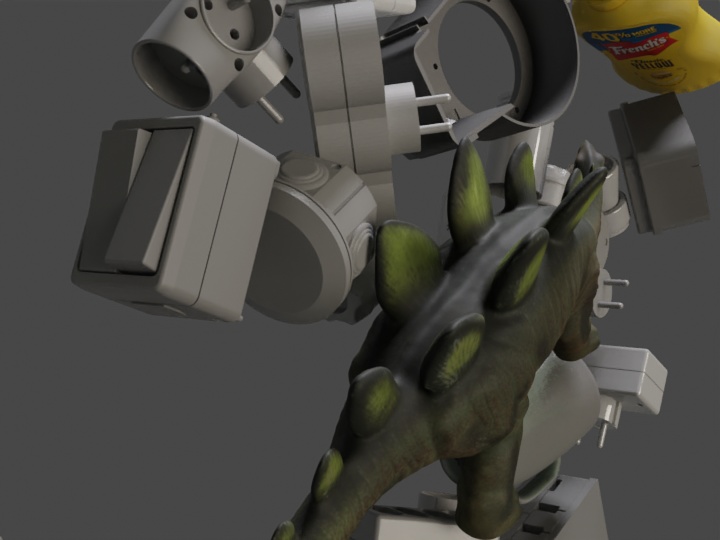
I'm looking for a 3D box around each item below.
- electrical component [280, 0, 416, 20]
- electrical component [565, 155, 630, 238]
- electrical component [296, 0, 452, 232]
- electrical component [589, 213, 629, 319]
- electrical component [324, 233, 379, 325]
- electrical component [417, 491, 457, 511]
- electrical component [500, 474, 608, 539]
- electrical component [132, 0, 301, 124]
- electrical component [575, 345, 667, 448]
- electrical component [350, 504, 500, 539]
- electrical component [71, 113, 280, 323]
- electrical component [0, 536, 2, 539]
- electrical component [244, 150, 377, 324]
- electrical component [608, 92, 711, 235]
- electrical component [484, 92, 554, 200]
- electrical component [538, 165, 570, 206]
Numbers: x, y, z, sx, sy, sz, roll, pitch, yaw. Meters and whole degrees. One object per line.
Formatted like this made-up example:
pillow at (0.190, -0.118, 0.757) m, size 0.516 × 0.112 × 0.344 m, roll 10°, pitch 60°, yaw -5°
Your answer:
electrical component at (-0.007, -0.170, 0.579) m, size 0.061 × 0.062 × 0.096 m, roll -11°, pitch 101°, yaw -52°
electrical component at (0.191, -0.058, 0.865) m, size 0.045 × 0.045 × 0.055 m, roll -49°, pitch 129°, yaw -39°
electrical component at (0.012, -0.078, 0.566) m, size 0.138 × 0.074 × 0.052 m, roll 83°, pitch 0°, yaw -46°
electrical component at (0.167, 0.017, 0.814) m, size 0.052 × 0.074 × 0.138 m, roll 43°, pitch 59°, yaw -46°
electrical component at (0.000, 0.000, 0.617) m, size 0.062 × 0.043 × 0.043 m, roll -44°, pitch 126°, yaw -43°
electrical component at (0.055, 0.188, 0.703) m, size 0.043 × 0.043 × 0.081 m, roll 16°, pitch 80°, yaw -52°
electrical component at (0.143, 0.238, 0.809) m, size 0.089 × 0.062 × 0.150 m, roll -37°, pitch 121°, yaw -46°
electrical component at (-0.059, -0.106, 0.522) m, size 0.079 × 0.044 × 0.077 m, roll 46°, pitch 56°, yaw -26°
electrical component at (0.186, 0.101, 0.837) m, size 0.047 × 0.083 × 0.075 m, roll 38°, pitch 63°, yaw -47°
electrical component at (0.034, 0.183, 0.643) m, size 0.083 × 0.047 × 0.075 m, roll 9°, pitch 84°, yaw -23°
electrical component at (-0.084, -0.030, 0.487) m, size 0.061 × 0.062 × 0.096 m, roll 28°, pitch 71°, yaw -50°
electrical component at (-0.170, 0.110, 0.388) m, size 0.078 × 0.058 × 0.057 m, roll -36°, pitch 124°, yaw -45°
electrical component at (-0.033, -0.017, 0.543) m, size 0.051 × 0.080 × 0.080 m, roll -48°, pitch 129°, yaw -47°
electrical component at (0.246, -0.089, 0.891) m, size 0.113 × 0.057 × 0.078 m, roll -81°, pitch 153°, yaw -57°
electrical component at (0.114, -0.093, 0.761) m, size 0.043 × 0.043 × 0.081 m, roll 25°, pitch 72°, yaw -51°
electrical component at (0.136, -0.046, 0.802) m, size 0.035 × 0.035 × 0.061 m, roll 29°, pitch 72°, yaw -50°
